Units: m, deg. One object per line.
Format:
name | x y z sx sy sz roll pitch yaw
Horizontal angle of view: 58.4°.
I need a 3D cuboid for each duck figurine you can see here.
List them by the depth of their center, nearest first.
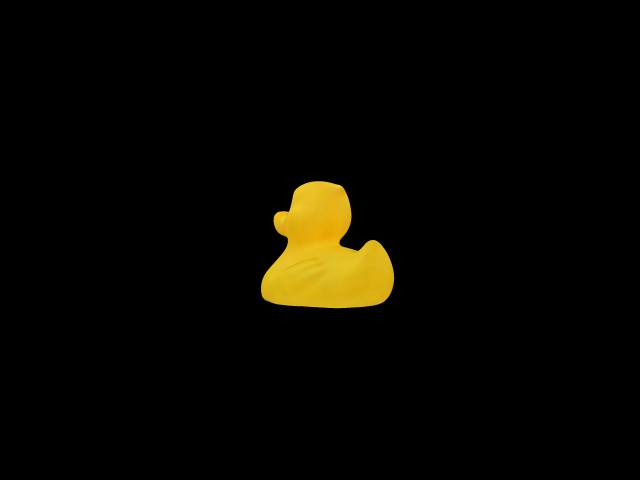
duck figurine | 0.004 0.001 0.400 0.104 0.086 0.078 0 0 44
